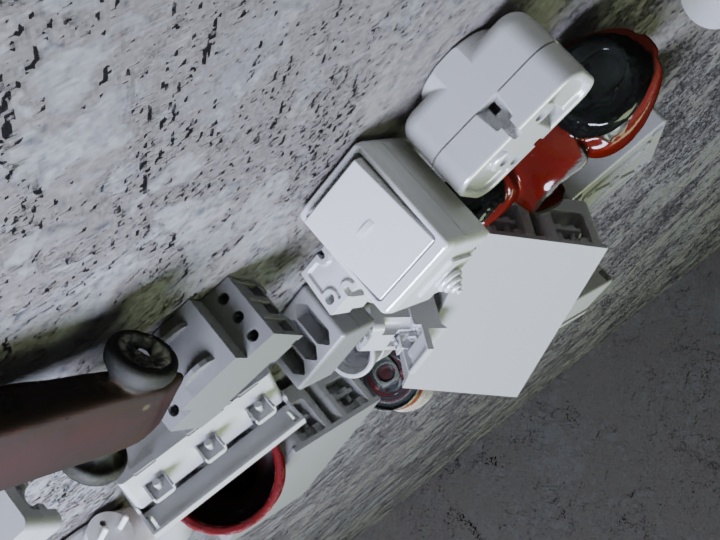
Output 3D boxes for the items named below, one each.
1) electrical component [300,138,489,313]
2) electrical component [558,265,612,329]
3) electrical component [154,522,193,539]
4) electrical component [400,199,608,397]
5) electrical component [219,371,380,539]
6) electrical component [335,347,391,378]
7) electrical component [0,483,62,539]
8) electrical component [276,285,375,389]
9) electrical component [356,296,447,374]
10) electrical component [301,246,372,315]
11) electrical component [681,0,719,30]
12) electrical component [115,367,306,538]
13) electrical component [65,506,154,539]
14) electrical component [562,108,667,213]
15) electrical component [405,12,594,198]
[{"bbox_3d":[0.021,-0.021,0.612,0.061,0.096,0.061,-49,163,28],"label":"electrical component"},{"bbox_3d":[0.162,0.000,0.996,0.109,0.108,0.056,-19,152,-54],"label":"electrical component"},{"bbox_3d":[-0.161,0.204,0.919,0.044,0.044,0.065,-31,157,-33],"label":"electrical component"},{"bbox_3d":[0.108,0.020,0.877,0.105,0.060,0.186,6,135,-16],"label":"electrical component"},{"bbox_3d":[-0.073,0.163,0.977,0.105,0.060,0.186,-26,159,-42],"label":"electrical component"},{"bbox_3d":[0.004,0.065,0.928,0.044,0.044,0.065,-47,169,21],"label":"electrical component"},{"bbox_3d":[-0.222,0.151,0.595,0.089,0.050,0.055,-42,166,-1],"label":"electrical component"},{"bbox_3d":[-0.020,0.040,0.781,0.077,0.047,0.065,-21,156,-51],"label":"electrical component"},{"bbox_3d":[0.026,0.037,0.837,0.064,0.081,0.042,-1,147,-22],"label":"electrical component"},{"bbox_3d":[0.000,0.000,0.722,0.055,0.048,0.066,-6,144,-52],"label":"electrical component"},{"bbox_3d":[0.268,-0.221,0.730,0.074,0.052,0.138,-28,160,-40],"label":"electrical component"},{"bbox_3d":[-0.110,0.105,0.712,0.121,0.079,0.063,-37,143,-15],"label":"electrical component"},{"bbox_3d":[-0.201,0.215,0.845,0.077,0.043,0.079,-27,159,-42],"label":"electrical component"},{"bbox_3d":[0.196,-0.094,0.911,0.109,0.056,0.108,-40,165,-2],"label":"electrical component"},{"bbox_3d":[0.075,-0.094,0.605,0.095,0.059,0.054,-46,165,18],"label":"electrical component"}]
